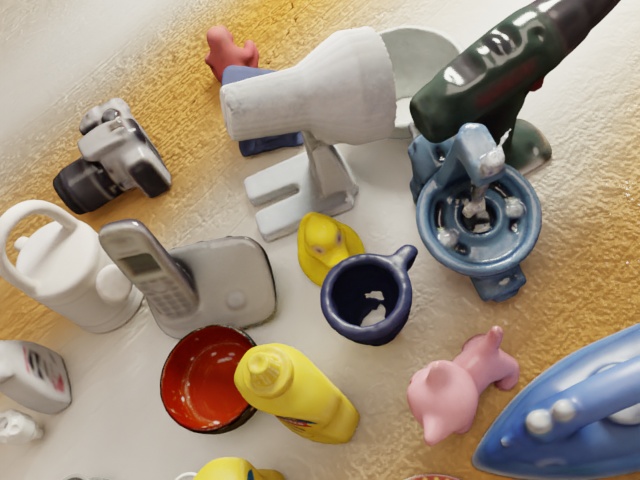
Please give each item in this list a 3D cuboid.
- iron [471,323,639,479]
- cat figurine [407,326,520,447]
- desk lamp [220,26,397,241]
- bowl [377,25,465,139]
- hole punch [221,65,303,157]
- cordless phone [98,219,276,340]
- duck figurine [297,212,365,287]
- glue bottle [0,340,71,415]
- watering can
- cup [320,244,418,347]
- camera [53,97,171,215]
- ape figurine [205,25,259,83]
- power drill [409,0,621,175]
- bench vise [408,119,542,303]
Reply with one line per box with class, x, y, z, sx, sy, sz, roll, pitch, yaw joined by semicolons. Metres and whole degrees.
iron;0.248;0.134;0.483;0.258;0.142;0.118;-24;59;1
cat figurine;0.128;0.130;0.529;0.128;0.118;0.067;-44;61;-11
desk lamp;-0.012;-0.115;0.641;0.203;0.214;0.117;-23;59;1
bowl;0.108;-0.188;0.730;0.167;0.075;0.167;-6;61;11
hole punch;-0.074;-0.181;0.764;0.101;0.091;0.108;-11;60;9
cordless phone;-0.135;0.030;0.611;0.147;0.185;0.094;-15;60;6
duck figurine;0.006;0.002;0.648;0.077;0.086;0.104;-30;59;-3
glue bottle;-0.336;0.134;0.613;0.037;0.173;0.078;-32;59;-4
watering can;-0.281;0.027;0.644;0.172;0.194;0.101;-2;62;13
cup;0.062;0.063;0.596;0.091;0.095;0.118;38;77;28
camera;-0.296;-0.110;0.776;0.137;0.101;0.143;-33;60;-5
ape figurine;-0.133;-0.270;0.826;0.077;0.092;0.076;1;63;15
power drill;0.205;-0.153;0.609;0.229;0.209;0.075;-30;59;-3
bench vise;0.130;-0.055;0.569;0.121;0.220;0.207;-39;60;-8
